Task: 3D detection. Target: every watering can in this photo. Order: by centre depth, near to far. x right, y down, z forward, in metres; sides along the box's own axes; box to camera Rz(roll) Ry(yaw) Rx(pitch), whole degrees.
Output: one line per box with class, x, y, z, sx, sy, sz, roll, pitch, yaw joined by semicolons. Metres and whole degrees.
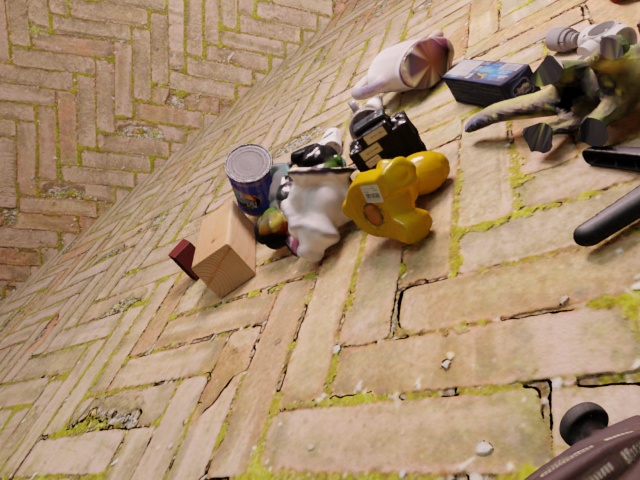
watering can;0.226;-0.429;1.213;0.351;0.102;0.225;-39;25;-18

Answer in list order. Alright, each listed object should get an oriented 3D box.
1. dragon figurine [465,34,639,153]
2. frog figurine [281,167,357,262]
dragon figurine;0.389;-0.217;0.680;0.244;0.121;0.412;-25;13;-14
frog figurine;0.003;-0.044;0.884;0.137;0.159;0.123;-1;4;-17
